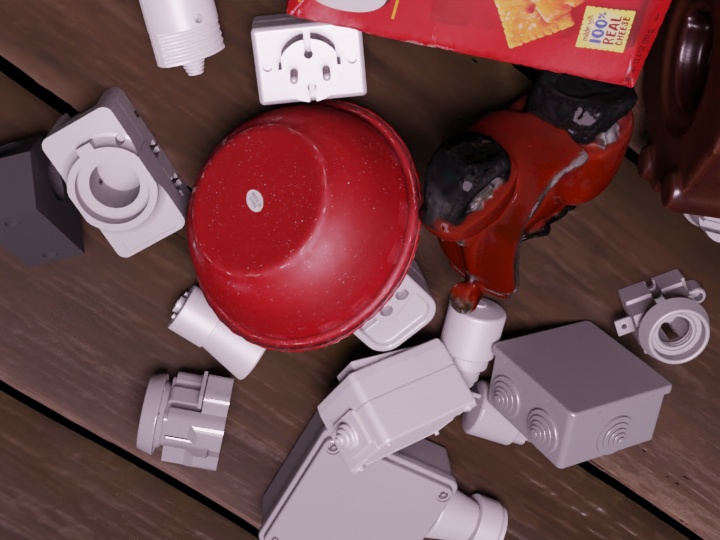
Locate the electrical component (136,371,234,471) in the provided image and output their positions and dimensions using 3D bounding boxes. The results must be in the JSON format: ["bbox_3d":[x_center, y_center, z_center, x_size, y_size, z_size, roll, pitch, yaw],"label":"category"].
[{"bbox_3d":[-0.123,0.103,0.751,0.057,0.058,0.078,11,131,-6],"label":"electrical component"}]

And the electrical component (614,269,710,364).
[{"bbox_3d":[0.211,0.034,0.742,0.066,0.055,0.048,-21,114,6],"label":"electrical component"}]

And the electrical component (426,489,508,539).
[{"bbox_3d":[0.077,0.187,0.810,0.055,0.045,0.045,23,111,-14],"label":"electrical component"}]

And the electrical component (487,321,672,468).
[{"bbox_3d":[0.145,0.083,0.729,0.100,0.100,0.048,-11,123,-28],"label":"electrical component"}]

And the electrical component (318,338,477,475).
[{"bbox_3d":[0.017,0.090,0.726,0.096,0.061,0.061,-19,162,-34],"label":"electrical component"}]

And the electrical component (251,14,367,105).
[{"bbox_3d":[-0.030,-0.124,0.642,0.066,0.076,0.047,-6,115,-1],"label":"electrical component"}]

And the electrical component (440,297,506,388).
[{"bbox_3d":[0.075,0.054,0.751,0.040,0.040,0.078,9,114,-8],"label":"electrical component"}]

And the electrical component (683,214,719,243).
[{"bbox_3d":[0.237,-0.042,0.713,0.040,0.046,0.040,-1,115,-3],"label":"electrical component"}]

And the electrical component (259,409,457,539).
[{"bbox_3d":[-0.003,0.165,0.788,0.109,0.056,0.108,26,111,-14],"label":"electrical component"}]

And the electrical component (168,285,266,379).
[{"bbox_3d":[-0.097,0.040,0.734,0.065,0.044,0.044,33,109,-12],"label":"electrical component"}]

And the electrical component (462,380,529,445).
[{"bbox_3d":[0.110,0.107,0.777,0.078,0.040,0.040,18,112,-12],"label":"electrical component"}]

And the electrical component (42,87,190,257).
[{"bbox_3d":[-0.151,-0.060,0.676,0.050,0.055,0.089,-28,113,9],"label":"electrical component"}]

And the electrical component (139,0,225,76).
[{"bbox_3d":[-0.108,-0.156,0.641,0.043,0.043,0.081,-11,115,2],"label":"electrical component"}]

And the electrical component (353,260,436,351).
[{"bbox_3d":[0.000,0.000,0.705,0.054,0.059,0.095,-39,124,13],"label":"electrical component"}]
